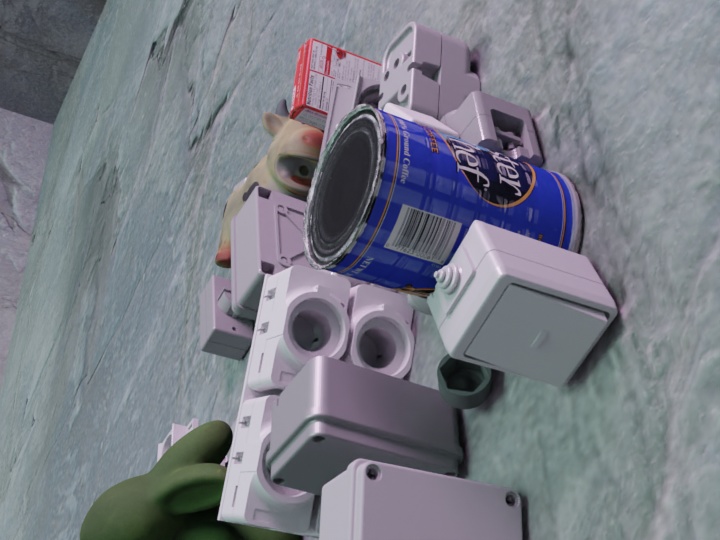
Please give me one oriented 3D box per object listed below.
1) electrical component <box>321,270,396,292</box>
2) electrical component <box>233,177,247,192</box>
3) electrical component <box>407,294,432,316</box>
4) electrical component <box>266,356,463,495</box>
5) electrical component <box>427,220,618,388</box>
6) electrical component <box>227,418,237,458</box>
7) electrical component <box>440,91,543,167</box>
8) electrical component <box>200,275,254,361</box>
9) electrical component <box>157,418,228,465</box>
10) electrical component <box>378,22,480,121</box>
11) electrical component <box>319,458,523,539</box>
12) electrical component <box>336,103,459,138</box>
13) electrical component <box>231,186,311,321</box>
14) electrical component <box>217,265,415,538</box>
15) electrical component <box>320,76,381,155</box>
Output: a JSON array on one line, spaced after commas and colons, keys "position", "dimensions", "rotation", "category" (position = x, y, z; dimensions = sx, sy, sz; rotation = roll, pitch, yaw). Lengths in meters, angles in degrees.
[{"position": [0.000, 0.000, 0.860], "dimensions": [0.045, 0.055, 0.045], "rotation": [-46, 35, 47], "category": "electrical component"}, {"position": [-0.125, -0.048, 1.182], "dimensions": [0.076, 0.047, 0.083], "rotation": [-25, 52, 60], "category": "electrical component"}, {"position": [0.053, 0.012, 0.750], "dimensions": [0.062, 0.048, 0.048], "rotation": [139, 141, -62], "category": "electrical component"}, {"position": [0.003, 0.112, 0.707], "dimensions": [0.078, 0.113, 0.057], "rotation": [-51, 29, 43], "category": "electrical component"}, {"position": [0.085, 0.020, 0.602], "dimensions": [0.061, 0.096, 0.061], "rotation": [-61, 26, 27], "category": "electrical component"}, {"position": [-0.091, 0.140, 0.985], "dimensions": [0.081, 0.043, 0.043], "rotation": [-57, 28, 34], "category": "electrical component"}, {"position": [0.078, -0.073, 0.741], "dimensions": [0.089, 0.050, 0.055], "rotation": [-52, 32, 41], "category": "electrical component"}, {"position": [-0.136, 0.039, 1.150], "dimensions": [0.075, 0.047, 0.083], "rotation": [-55, 29, 34], "category": "electrical component"}, {"position": [-0.169, 0.223, 1.083], "dimensions": [0.078, 0.063, 0.121], "rotation": [-52, 31, 41], "category": "electrical component"}, {"position": [0.053, -0.134, 0.826], "dimensions": [0.054, 0.059, 0.095], "rotation": [-38, 42, 54], "category": "electrical component"}, {"position": [0.034, 0.172, 0.603], "dimensions": [0.056, 0.109, 0.108], "rotation": [135, 144, -53], "category": "electrical component"}, {"position": [0.014, -0.077, 0.722], "dimensions": [0.065, 0.077, 0.047], "rotation": [-69, 27, 14], "category": "electrical component"}, {"position": [-0.051, -0.004, 0.911], "dimensions": [0.056, 0.109, 0.108], "rotation": [-52, 31, 37], "category": "electrical component"}, {"position": [-0.028, 0.100, 0.793], "dimensions": [0.060, 0.105, 0.186], "rotation": [-22, 55, 61], "category": "electrical component"}, {"position": [0.005, -0.088, 0.886], "dimensions": [0.063, 0.079, 0.121], "rotation": [119, 162, -75], "category": "electrical component"}]
